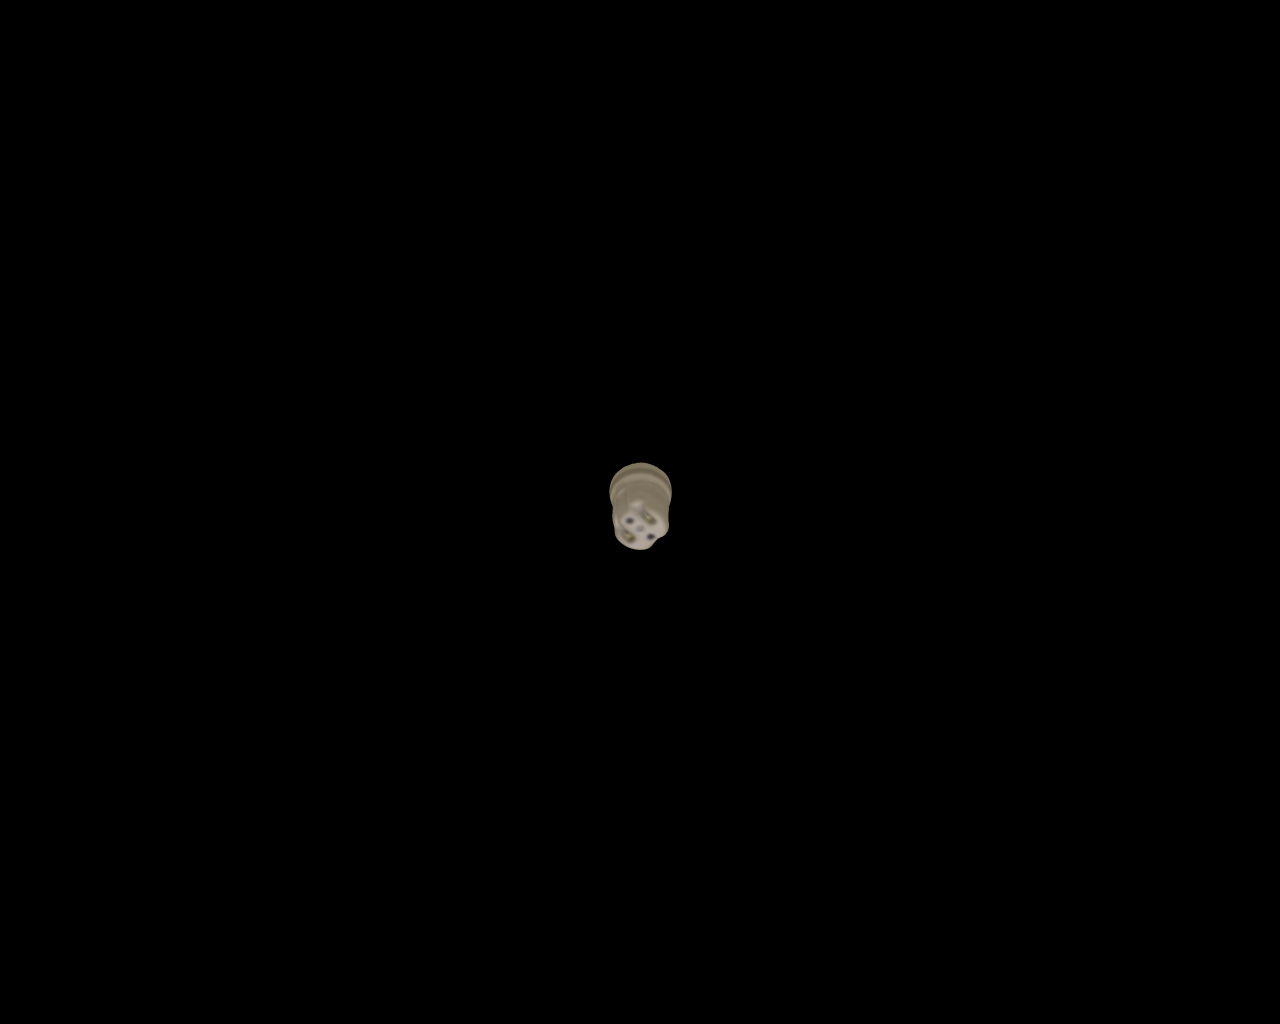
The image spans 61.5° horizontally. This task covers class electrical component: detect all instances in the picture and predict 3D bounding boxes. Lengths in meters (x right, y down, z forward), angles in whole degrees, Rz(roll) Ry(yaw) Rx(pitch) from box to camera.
[{"bbox_3d":[0.001,-0.003,0.650,0.040,0.040,0.046,0,36,0],"label":"electrical component"}]
